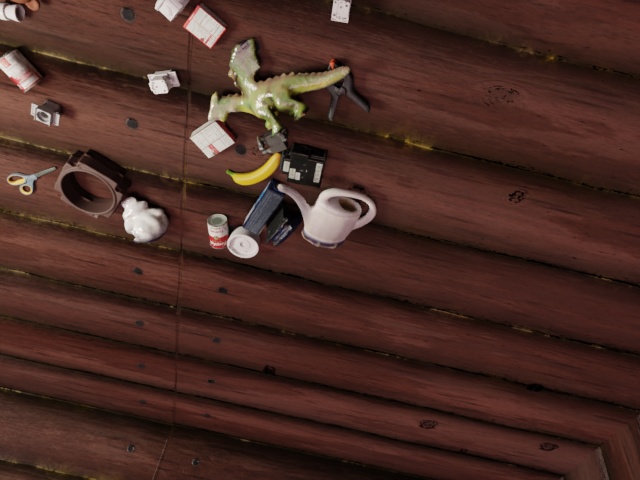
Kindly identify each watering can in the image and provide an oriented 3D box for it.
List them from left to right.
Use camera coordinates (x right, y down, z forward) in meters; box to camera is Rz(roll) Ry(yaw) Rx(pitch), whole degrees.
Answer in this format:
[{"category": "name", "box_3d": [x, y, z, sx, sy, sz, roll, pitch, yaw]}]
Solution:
[{"category": "watering can", "box_3d": [0.005, -0.081, 1.602, 0.347, 0.106, 0.219, 8, 133, -24]}]

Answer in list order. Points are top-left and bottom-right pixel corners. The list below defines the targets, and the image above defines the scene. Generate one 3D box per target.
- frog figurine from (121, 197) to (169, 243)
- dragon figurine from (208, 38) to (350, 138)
[{"category": "frog figurine", "box_3d": [-0.586, -0.074, 1.719, 0.138, 0.124, 0.156, -23, 121, -15]}, {"category": "dragon figurine", "box_3d": [-0.140, -0.418, 1.362, 0.405, 0.125, 0.240, -32, 112, 29]}]
